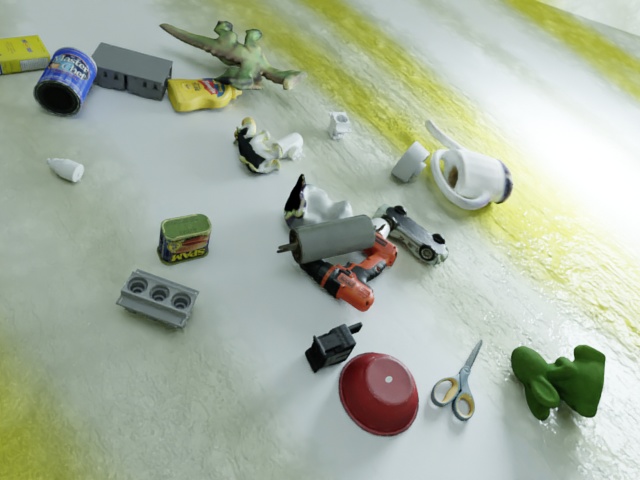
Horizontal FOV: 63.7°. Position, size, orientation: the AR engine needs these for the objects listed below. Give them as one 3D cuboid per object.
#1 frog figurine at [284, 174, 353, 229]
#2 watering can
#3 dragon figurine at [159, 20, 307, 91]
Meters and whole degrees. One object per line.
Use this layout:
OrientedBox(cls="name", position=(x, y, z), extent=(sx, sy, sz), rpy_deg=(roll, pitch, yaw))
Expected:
OrientedBox(cls="frog figurine", position=(0.004, -0.059, 1.169), extent=(0.158, 0.121, 0.140), rpy_deg=(24, 29, -27))
OrientedBox(cls="watering can", position=(0.408, -0.212, 1.438), extent=(0.224, 0.356, 0.101), rpy_deg=(10, -42, -13))
OrientedBox(cls="dragon figurine", position=(-0.240, -0.491, 1.410), extent=(0.410, 0.119, 0.249), rpy_deg=(6, 40, -15))
